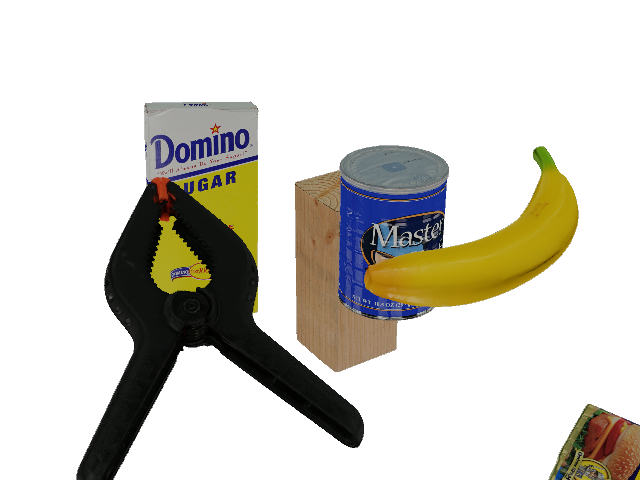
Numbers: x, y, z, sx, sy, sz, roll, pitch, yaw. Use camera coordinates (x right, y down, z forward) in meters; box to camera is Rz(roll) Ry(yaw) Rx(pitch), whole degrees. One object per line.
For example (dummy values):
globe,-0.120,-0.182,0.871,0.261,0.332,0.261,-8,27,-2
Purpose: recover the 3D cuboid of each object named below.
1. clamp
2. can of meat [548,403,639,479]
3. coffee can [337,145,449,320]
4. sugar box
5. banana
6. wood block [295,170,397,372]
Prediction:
clamp,-0.067,0.052,0.648,0.164,0.210,0.036,-4,-33,-11
can of meat,0.218,0.176,0.785,0.084,0.057,0.101,22,39,23
coffee can,0.069,-0.008,1.032,0.103,0.140,0.103,0,27,0
sugar box,-0.099,-0.026,0.893,0.093,0.176,0.048,-3,16,-11
banana,0.113,0.002,0.693,0.070,0.037,0.197,35,47,27
wood block,0.030,0.032,1.220,0.090,0.206,0.090,-17,32,-29
